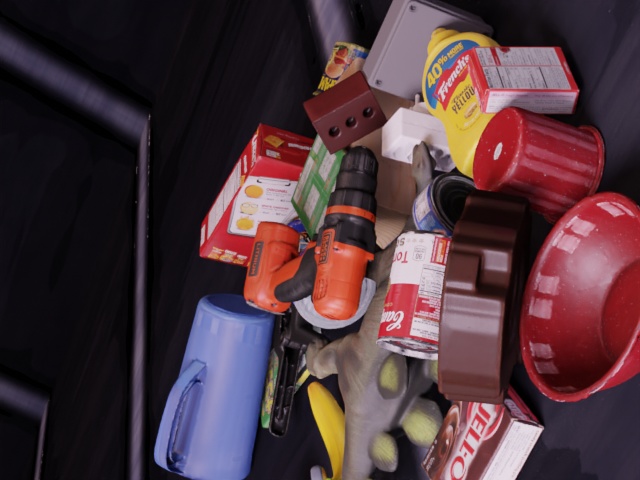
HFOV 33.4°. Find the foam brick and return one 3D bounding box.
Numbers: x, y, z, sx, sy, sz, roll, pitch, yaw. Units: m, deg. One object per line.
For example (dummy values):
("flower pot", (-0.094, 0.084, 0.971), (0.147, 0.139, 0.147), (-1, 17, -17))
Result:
("foam brick", (0.029, -0.145, 1.215), (0.078, 0.053, 0.051), (-30, 37, 4))

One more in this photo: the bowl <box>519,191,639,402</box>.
("bowl", (0.217, 0.048, 0.803), (0.162, 0.055, 0.162), (-164, 90, -70))

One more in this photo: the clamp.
("clamp", (-0.036, 0.142, 1.384), (0.210, 0.036, 0.165), (-104, 35, -60))

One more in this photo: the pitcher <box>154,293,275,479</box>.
("pitcher", (-0.143, 0.203, 1.465), (0.149, 0.145, 0.243), (-122, 43, -73))

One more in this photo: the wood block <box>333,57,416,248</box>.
("wood block", (0.059, -0.105, 1.294), (0.091, 0.090, 0.206), (-45, 34, 52))

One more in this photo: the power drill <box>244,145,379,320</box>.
("power drill", (-0.007, 0.001, 1.139), (0.188, 0.057, 0.184), (-18, 56, 58))

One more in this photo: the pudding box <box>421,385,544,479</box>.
("pudding box", (0.140, 0.181, 0.932), (0.090, 0.039, 0.113), (-121, 50, -63))

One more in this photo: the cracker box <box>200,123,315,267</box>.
("cracker box", (-0.047, -0.045, 1.420), (0.214, 0.164, 0.072), (125, 151, -43))

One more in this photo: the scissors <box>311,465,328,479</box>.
("scissors", (0.021, 0.315, 1.106), (0.016, 0.096, 0.202), (-23, 33, 6))

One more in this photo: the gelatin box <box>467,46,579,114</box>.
("gelatin box", (0.186, -0.147, 0.987), (0.073, 0.089, 0.030), (-96, 7, -47))

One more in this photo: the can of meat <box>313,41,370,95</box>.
("can of meat", (0.041, -0.228, 1.485), (0.084, 0.057, 0.102), (-68, 21, 7))

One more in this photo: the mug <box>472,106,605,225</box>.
("mug", (0.183, -0.065, 0.944), (0.117, 0.081, 0.093), (148, 134, -62))

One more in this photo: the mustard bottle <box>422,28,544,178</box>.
("mustard bottle", (0.152, -0.155, 1.081), (0.096, 0.058, 0.192), (-48, 40, 28))

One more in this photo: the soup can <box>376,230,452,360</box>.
("soup can", (0.093, 0.049, 0.946), (0.069, 0.068, 0.102), (-22, 53, 66))

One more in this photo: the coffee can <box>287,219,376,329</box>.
("coffee can", (0.000, 0.038, 1.320), (0.140, 0.102, 0.103), (-134, 62, -68))

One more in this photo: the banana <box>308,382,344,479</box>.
("banana", (0.021, 0.228, 1.179), (0.037, 0.069, 0.198), (-28, 24, 5))

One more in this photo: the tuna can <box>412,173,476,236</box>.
("tuna can", (0.134, -0.023, 1.035), (0.034, 0.086, 0.086), (-50, 31, 45))
